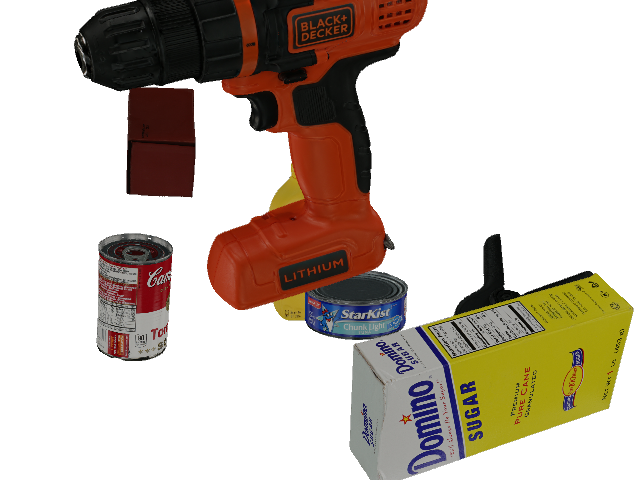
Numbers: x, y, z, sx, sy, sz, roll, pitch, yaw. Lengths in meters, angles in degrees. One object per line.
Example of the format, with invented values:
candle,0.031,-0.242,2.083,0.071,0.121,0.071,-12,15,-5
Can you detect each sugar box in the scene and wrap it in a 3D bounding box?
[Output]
sugar box,0.106,0.087,0.670,0.176,0.093,0.048,-17,40,-21

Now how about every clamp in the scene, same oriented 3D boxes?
clamp,0.178,0.059,1.060,0.120,0.039,0.171,28,51,37

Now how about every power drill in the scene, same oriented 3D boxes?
power drill,-0.030,-0.055,0.571,0.184,0.188,0.057,-15,39,-18

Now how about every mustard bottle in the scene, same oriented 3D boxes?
mustard bottle,-0.008,-0.012,1.155,0.096,0.192,0.058,-9,23,-15

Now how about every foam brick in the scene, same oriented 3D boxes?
foam brick,-0.125,-0.078,0.834,0.053,0.051,0.078,2,39,-9

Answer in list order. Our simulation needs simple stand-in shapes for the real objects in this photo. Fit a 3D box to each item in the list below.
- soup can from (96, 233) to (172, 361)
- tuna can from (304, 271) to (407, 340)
soup can,-0.174,0.053,0.994,0.068,0.102,0.068,5,21,-2
tuna can,0.029,0.053,0.884,0.086,0.034,0.086,1,16,0
